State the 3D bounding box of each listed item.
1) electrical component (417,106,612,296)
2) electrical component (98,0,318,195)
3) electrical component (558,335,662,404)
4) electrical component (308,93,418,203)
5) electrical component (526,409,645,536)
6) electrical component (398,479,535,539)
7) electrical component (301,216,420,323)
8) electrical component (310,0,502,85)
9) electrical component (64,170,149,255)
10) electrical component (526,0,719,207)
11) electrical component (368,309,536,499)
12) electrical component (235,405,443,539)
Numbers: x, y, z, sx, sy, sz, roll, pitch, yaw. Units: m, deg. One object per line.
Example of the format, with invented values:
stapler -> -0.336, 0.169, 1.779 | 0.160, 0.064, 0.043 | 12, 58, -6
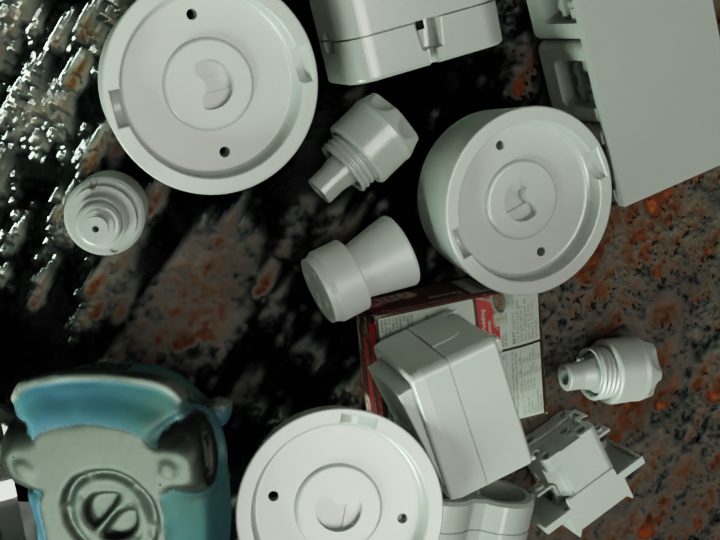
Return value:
electrical component -> 0.086, -0.044, 0.633 | 0.108, 0.060, 0.108 | -5, 103, -22
electrical component -> -0.082, -0.096, 0.553 | 0.108, 0.060, 0.108 | -5, 103, -21
electrical component -> 0.159, 0.066, 0.696 | 0.062, 0.043, 0.043 | -5, 103, -20
electrical component -> -0.001, -0.065, 0.602 | 0.062, 0.043, 0.043 | -45, 114, -6
electrical component -> 0.138, 0.130, 0.703 | 0.081, 0.042, 0.063 | -33, 108, -13
electrical component -> 0.039, 0.168, 0.664 | 0.138, 0.052, 0.073 | 8, 99, -24
electrical component -> 0.000, 0.000, 0.616 | 0.055, 0.045, 0.045 | -27, 110, -14
electrical component -> 0.024, -0.143, 0.590 | 0.095, 0.054, 0.059 | -19, 108, -17
electrical component -> -0.129, -0.027, 0.543 | 0.040, 0.078, 0.040 | -1, 102, -7
electrical component -> 0.160, -0.126, 0.645 | 0.089, 0.062, 0.150 | -23, 109, -16
electrical component -> 0.050, 0.081, 0.602 | 0.061, 0.062, 0.096 | -24, 110, -13
electrical component -> -0.014, 0.125, 0.584 | 0.108, 0.060, 0.108 | 0, 90, -7
